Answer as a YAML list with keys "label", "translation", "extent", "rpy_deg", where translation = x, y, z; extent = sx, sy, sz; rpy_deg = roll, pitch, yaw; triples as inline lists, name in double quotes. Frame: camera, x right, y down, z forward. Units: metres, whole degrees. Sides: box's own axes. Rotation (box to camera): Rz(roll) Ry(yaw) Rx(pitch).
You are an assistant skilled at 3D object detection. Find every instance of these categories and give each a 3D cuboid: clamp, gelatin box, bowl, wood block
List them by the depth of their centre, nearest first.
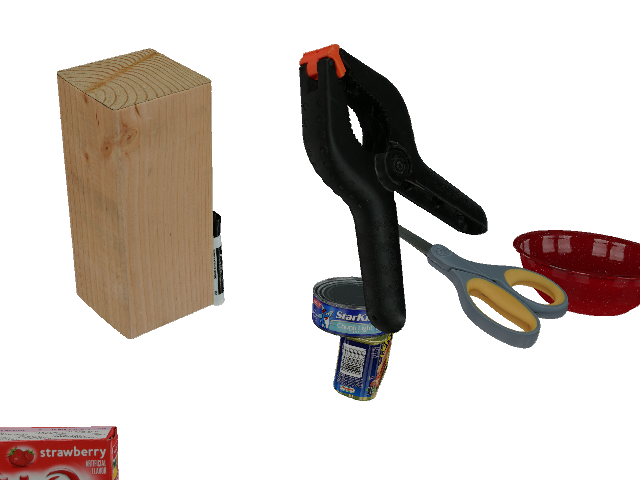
- label: "gelatin box"
  translation: [-0.149, 0.134, 0.548]
  extent: [0.089, 0.073, 0.030]
  rpy_deg: [0, 5, -3]
- label: "clamp"
  translation: [0.033, -0.032, 0.641]
  extent: [0.039, 0.171, 0.120]
  rpy_deg: [-16, 32, 44]
- label: "wood block"
  translation: [-0.148, -0.037, 0.870]
  extent: [0.090, 0.206, 0.090]
  rpy_deg: [-22, 39, -35]
- label: "bowl"
  translation: [0.276, 0.037, 1.098]
  extent: [0.162, 0.055, 0.162]
  rpy_deg: [4, 17, -2]

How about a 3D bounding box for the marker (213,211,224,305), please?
- label: "marker"
  translation: [-0.120, 0.020, 1.207]
  extent: [0.020, 0.121, 0.020]
  rpy_deg: [1, 33, -1]

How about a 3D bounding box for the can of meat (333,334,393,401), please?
- label: "can of meat"
  translation: [0.053, 0.127, 1.252]
  extent: [0.057, 0.084, 0.102]
  rpy_deg: [14, 26, 11]

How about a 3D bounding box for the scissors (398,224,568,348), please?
- label: "scissors"
  translation: [0.115, 0.015, 0.842]
  extent: [0.096, 0.016, 0.202]
  rpy_deg: [-9, 39, -30]

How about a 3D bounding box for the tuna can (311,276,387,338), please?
- label: "tuna can"
  translation: [0.034, 0.065, 1.046]
  extent: [0.086, 0.034, 0.086]
  rpy_deg: [3, 17, -1]
